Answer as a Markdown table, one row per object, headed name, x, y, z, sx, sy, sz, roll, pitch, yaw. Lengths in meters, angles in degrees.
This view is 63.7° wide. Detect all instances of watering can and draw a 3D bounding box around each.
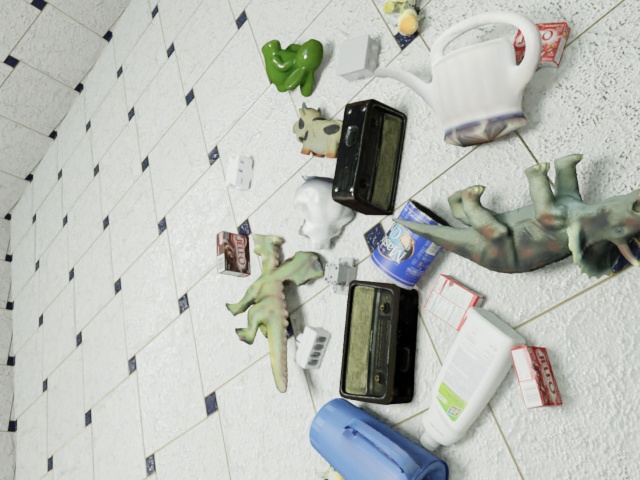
| name | x | y | z | sx | sy | sz | roll | pitch | yaw |
| --- | --- | --- | --- | --- | --- | --- | --- | --- | --- |
| watering can | 0.251 | -0.282 | 0.963 | 0.346 | 0.104 | 0.224 | -8 | 92 | 49 |

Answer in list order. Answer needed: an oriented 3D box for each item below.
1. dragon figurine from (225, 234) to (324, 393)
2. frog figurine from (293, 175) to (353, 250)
| name | x | y | z | sx | sy | sz | roll | pitch | yaw |
| --- | --- | --- | --- | --- | --- | --- | --- | --- | --- |
| dragon figurine | -0.086 | 0.125 | 1.193 | 0.241 | 0.121 | 0.418 | -49 | 43 | 10 |
| frog figurine | 0.003 | -0.058 | 1.145 | 0.122 | 0.137 | 0.160 | 1 | 77 | 62 |
